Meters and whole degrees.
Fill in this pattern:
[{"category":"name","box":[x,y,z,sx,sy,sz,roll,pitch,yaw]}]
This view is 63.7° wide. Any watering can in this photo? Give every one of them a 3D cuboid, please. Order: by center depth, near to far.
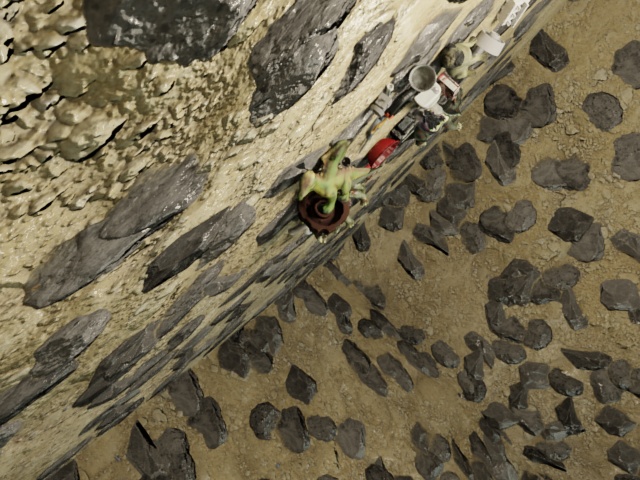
[{"category":"watering can","box":[0.006,-0.101,2.012,0.104,0.222,0.349,45,18,10]}]

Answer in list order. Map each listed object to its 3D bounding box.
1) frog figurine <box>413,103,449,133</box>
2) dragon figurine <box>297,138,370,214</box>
[{"category":"frog figurine","box":[0.458,-0.521,2.167,0.137,0.120,0.163,-2,29,-4]},{"category":"dragon figurine","box":[0.061,-0.223,1.640,0.417,0.123,0.237,-37,-19,-37]}]
